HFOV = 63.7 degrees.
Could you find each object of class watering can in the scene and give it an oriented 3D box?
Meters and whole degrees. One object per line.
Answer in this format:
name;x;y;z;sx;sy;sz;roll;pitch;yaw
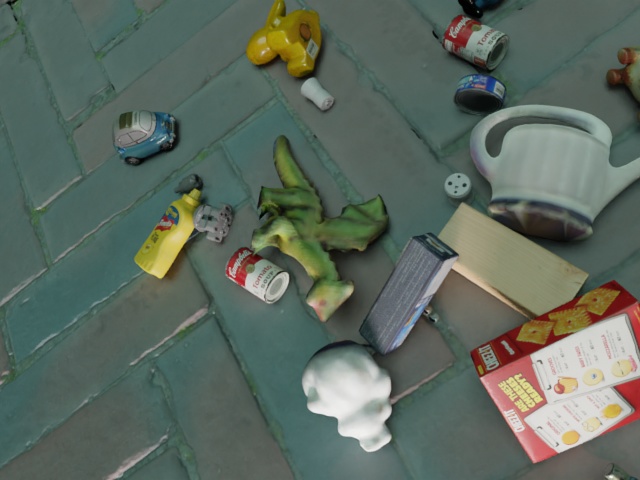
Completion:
watering can;0.400;-0.099;0.794;0.348;0.102;0.227;15;75;17

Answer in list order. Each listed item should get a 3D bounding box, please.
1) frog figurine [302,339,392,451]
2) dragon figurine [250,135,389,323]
frog figurine;0.046;0.244;0.801;0.137;0.120;0.163;-12;55;-3
dragon figurine;0.003;-0.047;0.939;0.243;0.119;0.420;6;54;1
